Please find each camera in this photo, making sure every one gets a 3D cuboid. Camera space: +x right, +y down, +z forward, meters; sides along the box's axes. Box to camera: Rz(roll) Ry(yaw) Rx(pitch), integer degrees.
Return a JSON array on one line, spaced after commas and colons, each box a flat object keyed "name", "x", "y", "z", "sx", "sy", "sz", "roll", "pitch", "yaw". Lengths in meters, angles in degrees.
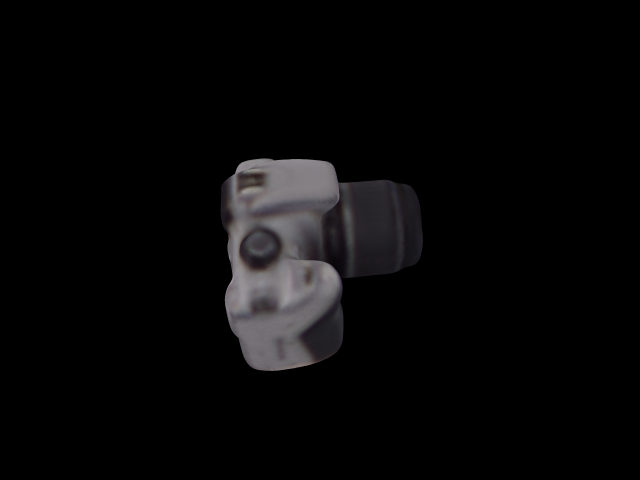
[{"name": "camera", "x": 0.004, "y": 0.001, "z": 0.400, "sx": 0.137, "sy": 0.101, "sz": 0.143, "roll": -5, "pitch": 53, "yaw": -4}]
